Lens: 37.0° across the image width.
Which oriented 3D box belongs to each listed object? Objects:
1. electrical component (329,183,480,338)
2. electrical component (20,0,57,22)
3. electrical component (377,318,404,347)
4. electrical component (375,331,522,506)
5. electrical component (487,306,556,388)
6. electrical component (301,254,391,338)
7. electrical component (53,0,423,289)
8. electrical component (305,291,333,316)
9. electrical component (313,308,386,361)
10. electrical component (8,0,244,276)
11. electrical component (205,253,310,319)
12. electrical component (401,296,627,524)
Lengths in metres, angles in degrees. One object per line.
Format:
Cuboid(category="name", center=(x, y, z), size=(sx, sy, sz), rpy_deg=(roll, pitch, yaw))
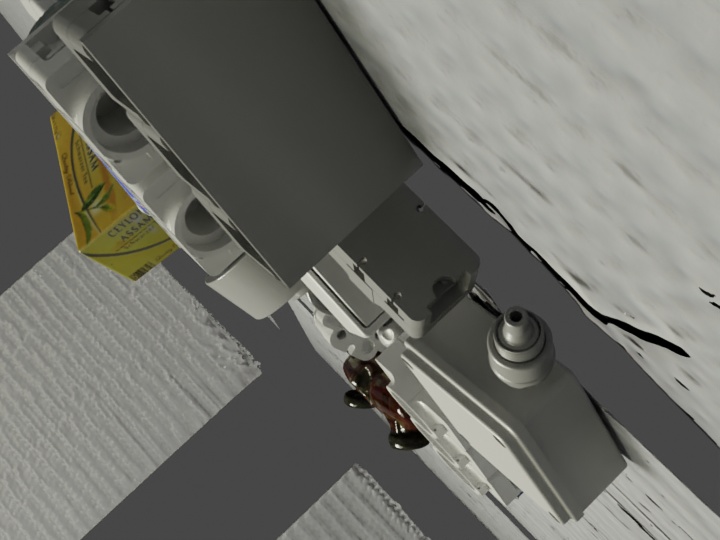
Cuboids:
Cuboid(category="electrical component", center=(0.018, -0.012, 0.593), size=(0.089, 0.050, 0.055), rpy_deg=(45, 172, 12))
Cuboid(category="electrical component", center=(-0.223, -0.211, 0.835), size=(0.061, 0.062, 0.096), rpy_deg=(46, 172, 4))
Cuboid(category="electrical component", center=(0.043, 0.061, 0.883), size=(0.061, 0.035, 0.035), rpy_deg=(48, 172, -23))
Cuboid(category="electrical component", center=(0.081, 0.115, 0.848), size=(0.089, 0.062, 0.150), rpy_deg=(39, 169, 43))
Cuboid(category="electrical component", center=(0.082, 0.036, 0.552), size=(0.035, 0.035, 0.061), rpy_deg=(43, 169, 27))
Cuboid(category="electrical component", center=(-0.009, -0.010, 0.699), size=(0.096, 0.062, 0.061), rpy_deg=(48, 172, -9))
Cuboid(category="electrical component", center=(-0.053, -0.079, 0.488), size=(0.150, 0.089, 0.062), rpy_deg=(52, 170, -35))
Cuboid(category="electrical component", center=(-0.025, 0.005, 0.891), size=(0.055, 0.055, 0.047), rpy_deg=(51, 175, -25))
Cuboid(category="electrical component", center=(-0.008, 0.041, 0.957), size=(0.078, 0.058, 0.057), rpy_deg=(26, -174, -28))
Cuboid(category="electrical component", center=(-0.108, -0.091, 0.664), size=(0.060, 0.105, 0.186), rpy_deg=(39, 169, 43))
Cuboid(category="electrical component", center=(-0.060, -0.011, 0.826), size=(0.060, 0.108, 0.108), rpy_deg=(43, 173, -15))
Cuboid(category="electrical component", center=(0.092, 0.082, 0.645), size=(0.109, 0.056, 0.108), rpy_deg=(38, 168, 48))
